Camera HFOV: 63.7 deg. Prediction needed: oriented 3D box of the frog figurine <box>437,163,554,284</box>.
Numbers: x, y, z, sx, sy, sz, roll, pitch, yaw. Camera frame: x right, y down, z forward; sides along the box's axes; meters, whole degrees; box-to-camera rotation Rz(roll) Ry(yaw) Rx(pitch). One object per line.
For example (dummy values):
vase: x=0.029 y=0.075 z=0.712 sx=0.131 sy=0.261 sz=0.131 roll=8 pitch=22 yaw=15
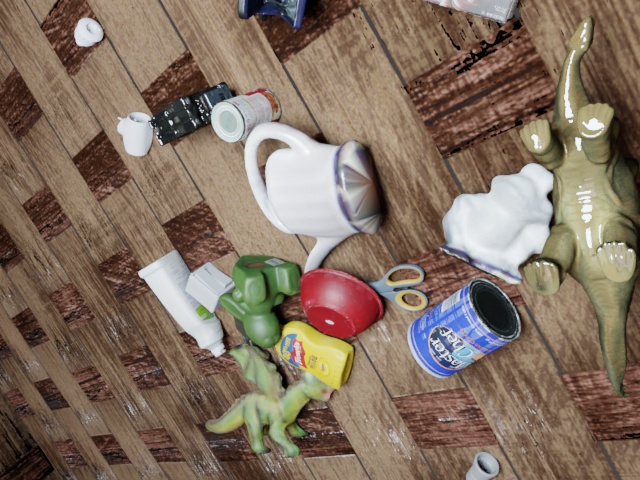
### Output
frog figurine: x=0.249 y=-0.032 z=0.707 sx=0.138 sy=0.121 sz=0.159 roll=27 pitch=90 yaw=30

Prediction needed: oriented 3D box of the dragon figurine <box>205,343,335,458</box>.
dragon figurine: x=-0.137 y=0.341 z=1.148 sx=0.409 sy=0.123 sz=0.242 roll=-7 pitch=97 yaw=31

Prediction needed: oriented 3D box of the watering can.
watering can: x=0.003 y=-0.043 z=0.852 sx=0.224 sy=0.106 sz=0.341 roll=-1 pitch=126 yaw=33
